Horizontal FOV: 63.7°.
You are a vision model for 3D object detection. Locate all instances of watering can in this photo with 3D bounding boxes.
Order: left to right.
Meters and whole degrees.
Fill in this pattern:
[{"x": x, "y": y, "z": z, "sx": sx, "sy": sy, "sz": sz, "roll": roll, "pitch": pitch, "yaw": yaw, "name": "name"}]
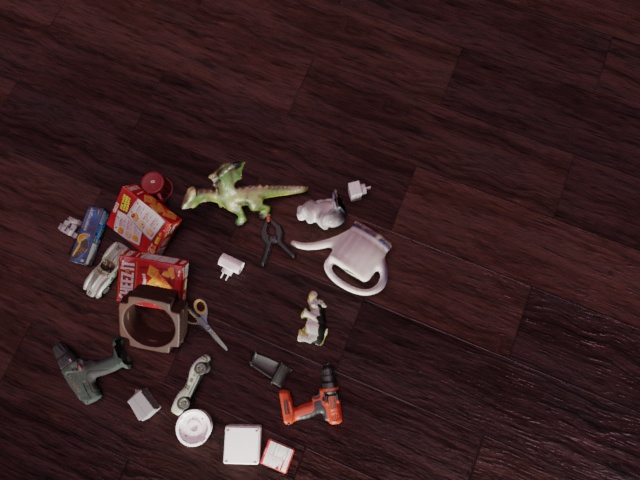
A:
[{"x": 0.088, "y": 0.032, "z": 1.710, "sx": 0.350, "sy": 0.102, "sz": 0.226, "roll": 34, "pitch": 80, "yaw": 18, "name": "watering can"}]

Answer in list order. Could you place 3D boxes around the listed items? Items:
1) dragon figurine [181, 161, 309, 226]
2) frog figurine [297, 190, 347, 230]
[{"x": -0.252, "y": -0.171, "z": 1.690, "sx": 0.410, "sy": 0.238, "sz": 0.125, "roll": -20, "pitch": 60, "yaw": 0, "name": "dragon figurine"}, {"x": 0.005, "y": -0.087, "z": 1.734, "sx": 0.158, "sy": 0.120, "sz": 0.141, "roll": -27, "pitch": 44, "yaw": 13, "name": "frog figurine"}]
